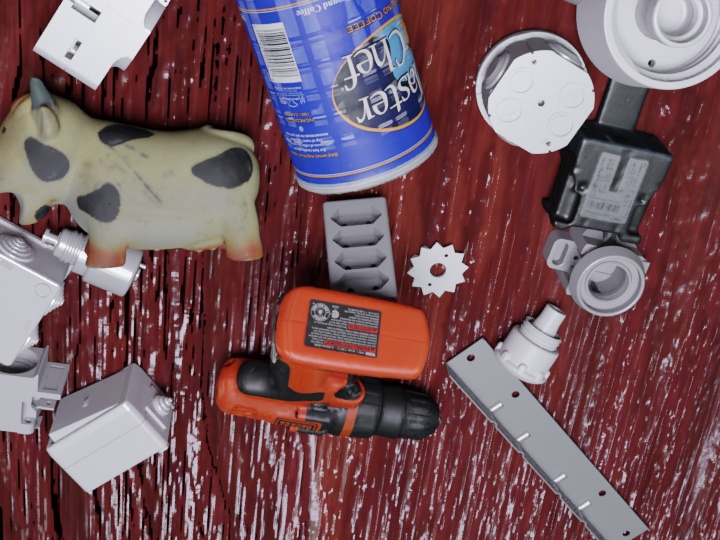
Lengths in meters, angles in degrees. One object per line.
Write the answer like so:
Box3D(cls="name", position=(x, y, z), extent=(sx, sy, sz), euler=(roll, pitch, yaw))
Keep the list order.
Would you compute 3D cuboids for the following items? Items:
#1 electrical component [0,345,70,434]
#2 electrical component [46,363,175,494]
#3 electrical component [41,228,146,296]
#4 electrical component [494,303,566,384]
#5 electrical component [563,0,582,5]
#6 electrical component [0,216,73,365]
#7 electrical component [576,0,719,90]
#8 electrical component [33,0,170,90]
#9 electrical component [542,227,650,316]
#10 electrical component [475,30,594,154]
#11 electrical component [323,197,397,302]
Box3D(cls="electrical component", position=(-0.275, 0.094, 0.850), extent=(0.081, 0.042, 0.063), euler=(9, 118, -8))
Box3D(cls="electrical component", position=(-0.195, 0.120, 0.858), extent=(0.096, 0.061, 0.061), euler=(-31, 115, 11))
Box3D(cls="electrical component", position=(-0.199, -0.010, 0.803), extent=(0.078, 0.040, 0.040), euler=(24, 113, -15))
Box3D(cls="electrical component", position=(0.141, 0.057, 0.861), extent=(0.048, 0.048, 0.062), euler=(26, 106, -16))
Box3D(cls="electrical component", position=(0.121, -0.207, 0.726), extent=(0.065, 0.044, 0.044), euler=(9, 116, -3))
Box3D(cls="electrical component", position=(-0.276, 0.013, 0.805), extent=(0.100, 0.048, 0.099), euler=(31, 111, -18))
Box3D(cls="electrical component", position=(0.208, -0.174, 0.728), extent=(0.108, 0.060, 0.108), euler=(-2, 108, -5))
Box3D(cls="electrical component", position=(-0.167, -0.171, 0.717), extent=(0.056, 0.050, 0.089), euler=(33, 110, -18))
Box3D(cls="electrical component", position=(0.186, 0.000, 0.827), extent=(0.078, 0.057, 0.058), euler=(13, 115, -10))
Box3D(cls="electrical component", position=(0.124, -0.125, 0.760), extent=(0.080, 0.051, 0.080), euler=(-1, 116, -1))
Box3D(cls="electrical component", position=(0.000, 0.000, 0.810), extent=(0.047, 0.083, 0.075), euler=(-5, 155, -2))
